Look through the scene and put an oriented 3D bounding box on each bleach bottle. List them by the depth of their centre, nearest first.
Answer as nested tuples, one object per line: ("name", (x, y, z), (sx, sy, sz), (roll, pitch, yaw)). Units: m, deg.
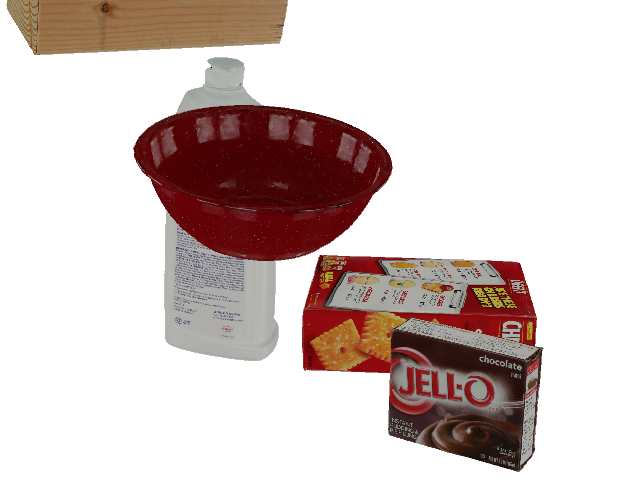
("bleach bottle", (-0.078, -0.026, 0.895), (0.102, 0.251, 0.068), (9, 24, 7))

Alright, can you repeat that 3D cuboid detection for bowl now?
("bowl", (-0.037, -0.032, 0.678), (0.162, 0.055, 0.162), (4, 28, -2))

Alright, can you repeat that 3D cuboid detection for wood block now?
("wood block", (-0.134, -0.211, 0.850), (0.205, 0.091, 0.090), (-8, 39, -28))

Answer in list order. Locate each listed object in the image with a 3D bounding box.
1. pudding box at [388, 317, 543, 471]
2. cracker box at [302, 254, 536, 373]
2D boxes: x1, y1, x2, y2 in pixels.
("pudding box", (0.108, 0.114, 0.807), (0.114, 0.090, 0.039), (10, 20, 28))
("cracker box", (0.095, 0.073, 1.052), (0.214, 0.072, 0.164), (2, 17, 5))
